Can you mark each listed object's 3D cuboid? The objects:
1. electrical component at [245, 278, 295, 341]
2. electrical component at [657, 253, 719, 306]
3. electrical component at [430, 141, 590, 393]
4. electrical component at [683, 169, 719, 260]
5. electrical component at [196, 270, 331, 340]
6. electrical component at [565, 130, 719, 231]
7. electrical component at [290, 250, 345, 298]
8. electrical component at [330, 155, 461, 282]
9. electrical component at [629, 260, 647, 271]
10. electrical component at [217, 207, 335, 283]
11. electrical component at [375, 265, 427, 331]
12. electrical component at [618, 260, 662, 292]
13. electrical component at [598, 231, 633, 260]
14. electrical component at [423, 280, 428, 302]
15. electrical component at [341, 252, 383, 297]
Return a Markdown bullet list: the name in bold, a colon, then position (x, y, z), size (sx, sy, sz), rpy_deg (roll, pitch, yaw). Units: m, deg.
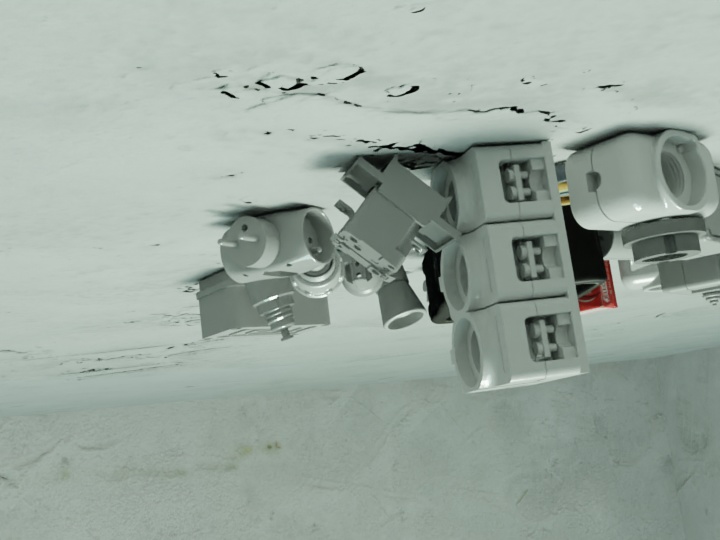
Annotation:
- **electrical component**: position (-0.079, 0.026, 0.976), size (0.040, 0.078, 0.040), rpy_deg (-20, 175, -2)
- **electrical component**: position (0.284, -0.015, 0.914), size (0.061, 0.096, 0.062), rpy_deg (-14, 168, 37)
- **electrical component**: position (0.091, 0.001, 0.707), size (0.062, 0.150, 0.089), rpy_deg (-5, 171, -16)
- **electrical component**: position (0.243, -0.044, 0.819), size (0.061, 0.061, 0.096), rpy_deg (-14, 168, 36)
- **electrical component**: position (-0.093, 0.032, 1.043), size (0.113, 0.057, 0.078), rpy_deg (-1, 169, -34)
- **electrical component**: position (0.192, -0.059, 0.717), size (0.095, 0.053, 0.059), rpy_deg (0, 168, -38)
- **electrical component**: position (-0.037, -0.005, 0.903), size (0.048, 0.048, 0.062), rpy_deg (-7, 164, -1)
- **electrical component**: position (0.018, -0.031, 0.686), size (0.081, 0.063, 0.042), rpy_deg (36, 163, -5)
- **electrical component**: position (0.278, -0.025, 1.009), size (0.055, 0.045, 0.045), rpy_deg (-10, 170, 13)
- **electrical component**: position (-0.071, -0.019, 0.791), size (0.077, 0.043, 0.079), rpy_deg (-13, 169, 31)
- **electrical component**: position (0.033, 0.020, 1.037), size (0.044, 0.065, 0.044), rpy_deg (-18, 158, -8)
- **electrical component**: position (0.304, -0.012, 1.061), size (0.095, 0.059, 0.054), rpy_deg (-10, 170, 15)
- **electrical component**: position (0.238, -0.030, 0.951), size (0.081, 0.043, 0.043), rpy_deg (-1, 169, -33)
- **electrical component**: position (0.103, 0.013, 1.116), size (0.055, 0.048, 0.066), rpy_deg (4, 167, -18)
- **electrical component**: position (0.000, 0.000, 0.978), size (0.040, 0.040, 0.046), rpy_deg (-8, 164, 5)
